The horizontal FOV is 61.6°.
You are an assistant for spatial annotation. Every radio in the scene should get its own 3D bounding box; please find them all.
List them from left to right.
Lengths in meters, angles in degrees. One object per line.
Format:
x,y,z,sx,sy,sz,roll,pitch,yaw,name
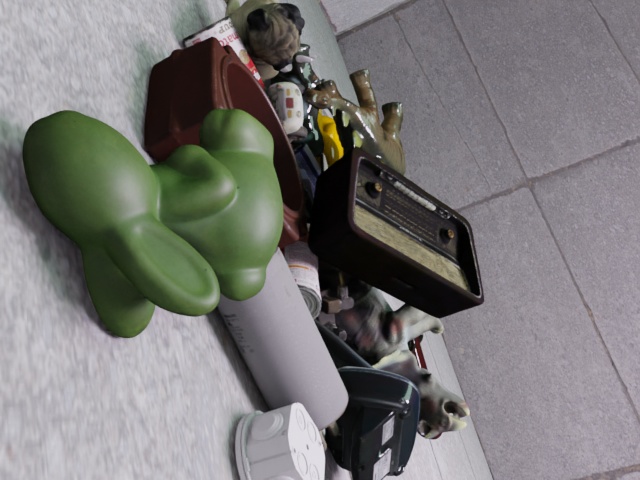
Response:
0.096,-0.005,0.650,0.229,0.073,0.131,29,48,-31,radio

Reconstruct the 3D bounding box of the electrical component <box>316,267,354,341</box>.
0.002,0.078,0.676,0.102,0.045,0.078,6,-67,58,electrical component

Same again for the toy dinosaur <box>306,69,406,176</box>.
0.096,-0.136,0.906,0.471,0.105,0.198,18,62,-61,toy dinosaur

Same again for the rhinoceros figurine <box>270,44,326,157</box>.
-0.037,-0.227,0.898,0.073,0.112,0.190,-67,152,-69,rhinoceros figurine

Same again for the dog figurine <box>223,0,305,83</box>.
-0.080,-0.266,0.762,0.172,0.121,0.191,77,-5,-47,dog figurine

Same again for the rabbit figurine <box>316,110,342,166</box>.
0.005,-0.186,1.029,0.162,0.122,0.173,59,17,-21,rabbit figurine

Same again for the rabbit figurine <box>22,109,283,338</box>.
-0.117,-0.016,0.365,0.170,0.121,0.159,17,58,-51,rabbit figurine

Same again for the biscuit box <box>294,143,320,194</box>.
-0.001,-0.056,0.889,0.202,0.063,0.059,59,14,-17,biscuit box

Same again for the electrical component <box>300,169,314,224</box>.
-0.049,-0.070,0.729,0.048,0.075,0.119,-30,102,-78,electrical component

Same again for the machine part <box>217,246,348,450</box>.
-0.039,0.094,0.507,0.079,0.079,0.243,-69,136,-71,machine part

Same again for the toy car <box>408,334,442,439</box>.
0.161,0.230,0.895,0.089,0.053,0.202,-9,81,-67,toy car

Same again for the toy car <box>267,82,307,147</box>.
-0.058,-0.171,0.774,0.202,0.056,0.073,-179,-94,-77,toy car

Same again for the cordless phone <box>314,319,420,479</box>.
0.024,0.181,0.626,0.184,0.089,0.146,38,-40,42,cordless phone

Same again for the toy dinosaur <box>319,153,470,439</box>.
0.053,0.087,0.757,0.405,0.192,0.131,53,-17,8,toy dinosaur

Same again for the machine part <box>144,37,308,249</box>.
-0.091,-0.094,0.577,0.200,0.087,0.201,54,21,-48,machine part
